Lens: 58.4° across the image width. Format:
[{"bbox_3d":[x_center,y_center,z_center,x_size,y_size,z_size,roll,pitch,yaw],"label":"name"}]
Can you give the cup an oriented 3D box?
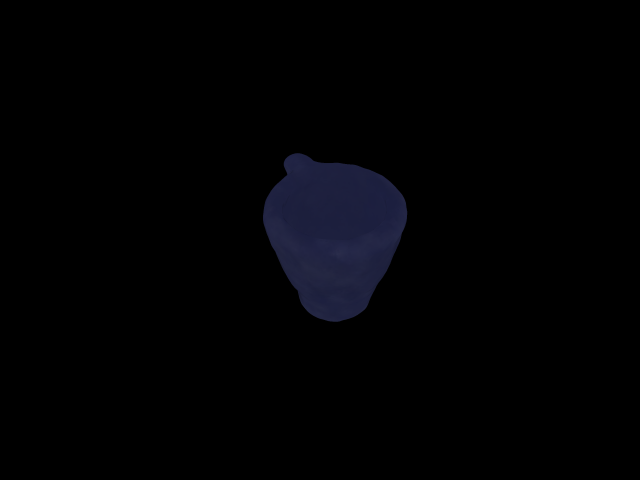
[{"bbox_3d":[0.004,0.001,0.400,0.092,0.095,0.117,-19,46,-19],"label":"cup"}]
